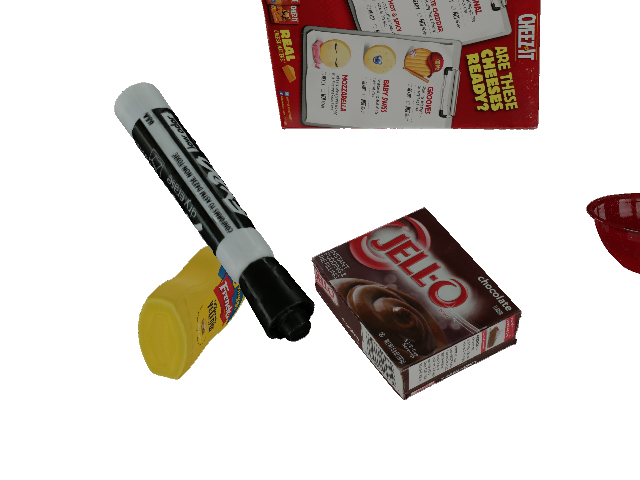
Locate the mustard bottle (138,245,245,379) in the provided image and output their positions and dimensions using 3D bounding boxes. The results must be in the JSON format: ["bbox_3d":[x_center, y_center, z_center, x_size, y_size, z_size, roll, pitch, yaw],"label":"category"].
[{"bbox_3d":[-0.123,0.060,1.137,0.058,0.096,0.191,10,29,19],"label":"mustard bottle"}]

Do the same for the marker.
[{"bbox_3d":[-0.038,-0.011,0.378,0.020,0.020,0.121,0,44,-48],"label":"marker"}]

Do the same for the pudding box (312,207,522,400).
[{"bbox_3d":[0.060,0.038,0.689,0.090,0.039,0.114,-25,51,-17],"label":"pudding box"}]

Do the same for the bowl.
[{"bbox_3d":[0.342,-0.002,1.049,0.162,0.055,0.162,0,17,0],"label":"bowl"}]

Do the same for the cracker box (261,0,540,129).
[{"bbox_3d":[0.066,-0.173,0.850,0.214,0.164,0.072,1,39,11],"label":"cracker box"}]
